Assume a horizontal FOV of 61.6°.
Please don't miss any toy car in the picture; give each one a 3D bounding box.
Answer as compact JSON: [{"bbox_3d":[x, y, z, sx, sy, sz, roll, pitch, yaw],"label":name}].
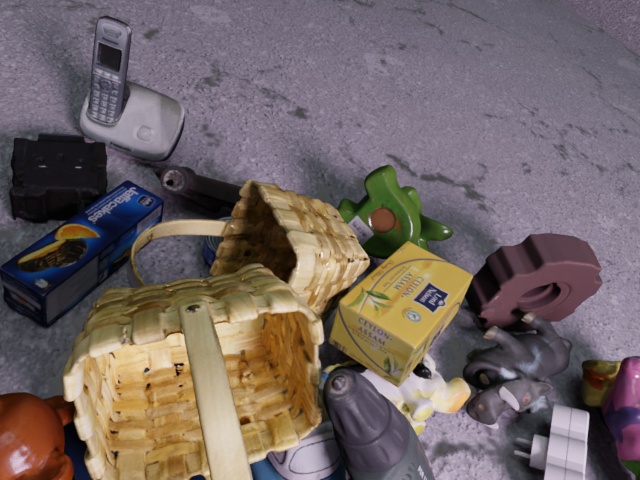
[{"bbox_3d":[-0.133,-0.062,0.756,0.202,0.053,0.089,14,8,-8],"label":"toy car"},{"bbox_3d":[-0.028,0.181,0.521,0.109,0.102,0.162,-3,45,-25],"label":"toy car"}]

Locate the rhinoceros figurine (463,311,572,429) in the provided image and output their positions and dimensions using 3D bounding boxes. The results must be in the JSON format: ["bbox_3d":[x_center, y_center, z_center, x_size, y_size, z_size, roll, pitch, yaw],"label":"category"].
[{"bbox_3d":[0.245,0.166,0.677,0.190,0.073,0.112,-19,57,-38],"label":"rhinoceros figurine"}]

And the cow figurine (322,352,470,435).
[{"bbox_3d":[0.085,0.171,0.610,0.167,0.068,0.098,-5,42,-29],"label":"cow figurine"}]

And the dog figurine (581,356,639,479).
[{"bbox_3d":[0.387,0.250,0.632,0.108,0.191,0.219,9,74,-1],"label":"dog figurine"}]

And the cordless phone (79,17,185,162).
[{"bbox_3d":[-0.265,-0.217,0.781,0.147,0.184,0.089,21,37,-1],"label":"cordless phone"}]

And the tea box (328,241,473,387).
[{"bbox_3d":[0.097,0.078,0.626,0.098,0.068,0.169,28,36,21],"label":"tea box"}]

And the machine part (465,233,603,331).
[{"bbox_3d":[0.293,0.064,0.737,0.179,0.179,0.056,4,47,-20],"label":"machine part"}]

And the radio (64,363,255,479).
[{"bbox_3d":[-0.124,0.229,0.452,0.131,0.073,0.230,-16,52,-34],"label":"radio"}]

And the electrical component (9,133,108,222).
[{"bbox_3d":[-0.340,-0.086,0.705,0.115,0.058,0.134,-1,46,-27],"label":"electrical component"}]

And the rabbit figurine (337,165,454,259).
[{"bbox_3d":[0.121,-0.038,0.808,0.159,0.121,0.170,39,23,7],"label":"rabbit figurine"}]

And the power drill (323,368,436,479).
[{"bbox_3d":[0.039,0.239,0.432,0.086,0.231,0.207,-10,51,21],"label":"power drill"}]

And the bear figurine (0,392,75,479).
[{"bbox_3d":[-0.274,0.140,0.354,0.196,0.131,0.120,-21,27,-8],"label":"bear figurine"}]

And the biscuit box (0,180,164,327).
[{"bbox_3d":[-0.269,0.008,0.632,0.063,0.059,0.203,28,41,7],"label":"biscuit box"}]
